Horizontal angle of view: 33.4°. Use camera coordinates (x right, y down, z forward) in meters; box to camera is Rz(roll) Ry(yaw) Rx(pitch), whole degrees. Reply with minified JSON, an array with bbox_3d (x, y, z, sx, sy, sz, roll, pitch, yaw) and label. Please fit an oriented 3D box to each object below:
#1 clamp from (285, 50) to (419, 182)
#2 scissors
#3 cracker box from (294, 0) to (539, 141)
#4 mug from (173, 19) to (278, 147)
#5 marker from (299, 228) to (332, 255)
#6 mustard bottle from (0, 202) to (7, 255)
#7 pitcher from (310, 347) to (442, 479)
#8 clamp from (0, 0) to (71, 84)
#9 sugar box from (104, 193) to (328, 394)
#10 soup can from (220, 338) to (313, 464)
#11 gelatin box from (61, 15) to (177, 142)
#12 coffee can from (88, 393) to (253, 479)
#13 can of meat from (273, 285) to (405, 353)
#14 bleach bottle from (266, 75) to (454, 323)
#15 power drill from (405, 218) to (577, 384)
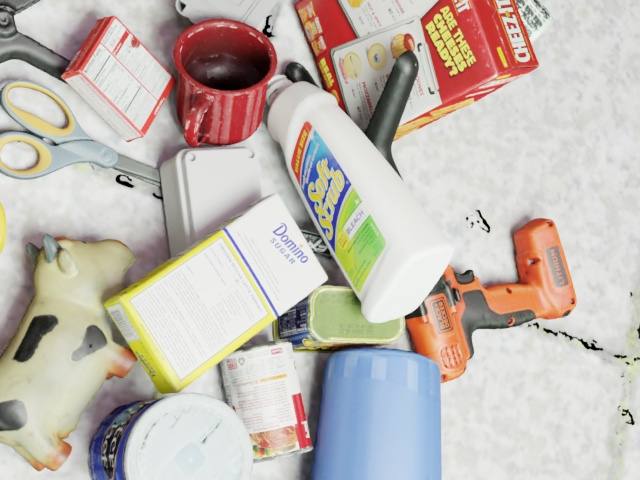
[{"bbox_3d":[0.045,-0.079,1.010,0.036,0.165,0.210,-19,99,-40],"label":"clamp"},{"bbox_3d":[-0.209,-0.063,0.959,0.201,0.016,0.096,38,71,-17],"label":"scissors"},{"bbox_3d":[0.085,-0.194,1.003,0.071,0.214,0.164,-18,86,-39],"label":"cracker box"},{"bbox_3d":[-0.093,-0.132,0.970,0.093,0.082,0.117,20,54,4],"label":"mug"},{"bbox_3d":[-0.007,0.001,1.011,0.121,0.020,0.020,13,74,1],"label":"marker"},{"bbox_3d":[-0.310,-0.024,0.883,0.096,0.058,0.191,-5,83,-16],"label":"mustard bottle"},{"bbox_3d":[0.056,0.227,0.969,0.145,0.149,0.243,7,74,-7],"label":"pitcher"},{"bbox_3d":[-0.275,-0.201,0.942,0.171,0.039,0.120,5,81,-26],"label":"clamp"},{"bbox_3d":[-0.085,0.043,0.908,0.176,0.048,0.093,-36,101,-32],"label":"sugar box"},{"bbox_3d":[-0.049,0.145,0.962,0.068,0.069,0.102,-9,83,-25],"label":"soup can"},{"bbox_3d":[-0.180,-0.145,0.958,0.089,0.030,0.073,46,51,-33],"label":"gelatin box"},{"bbox_3d":[-0.127,0.180,0.880,0.102,0.140,0.103,5,78,-23],"label":"coffee can"},{"bbox_3d":[0.018,0.074,0.995,0.102,0.084,0.057,3,79,-24],"label":"can of meat"},{"bbox_3d":[0.017,-0.051,0.972,0.067,0.103,0.251,-11,54,-38],"label":"bleach bottle"},{"bbox_3d":[0.159,0.035,1.082,0.187,0.057,0.184,-15,90,-23],"label":"power drill"}]
